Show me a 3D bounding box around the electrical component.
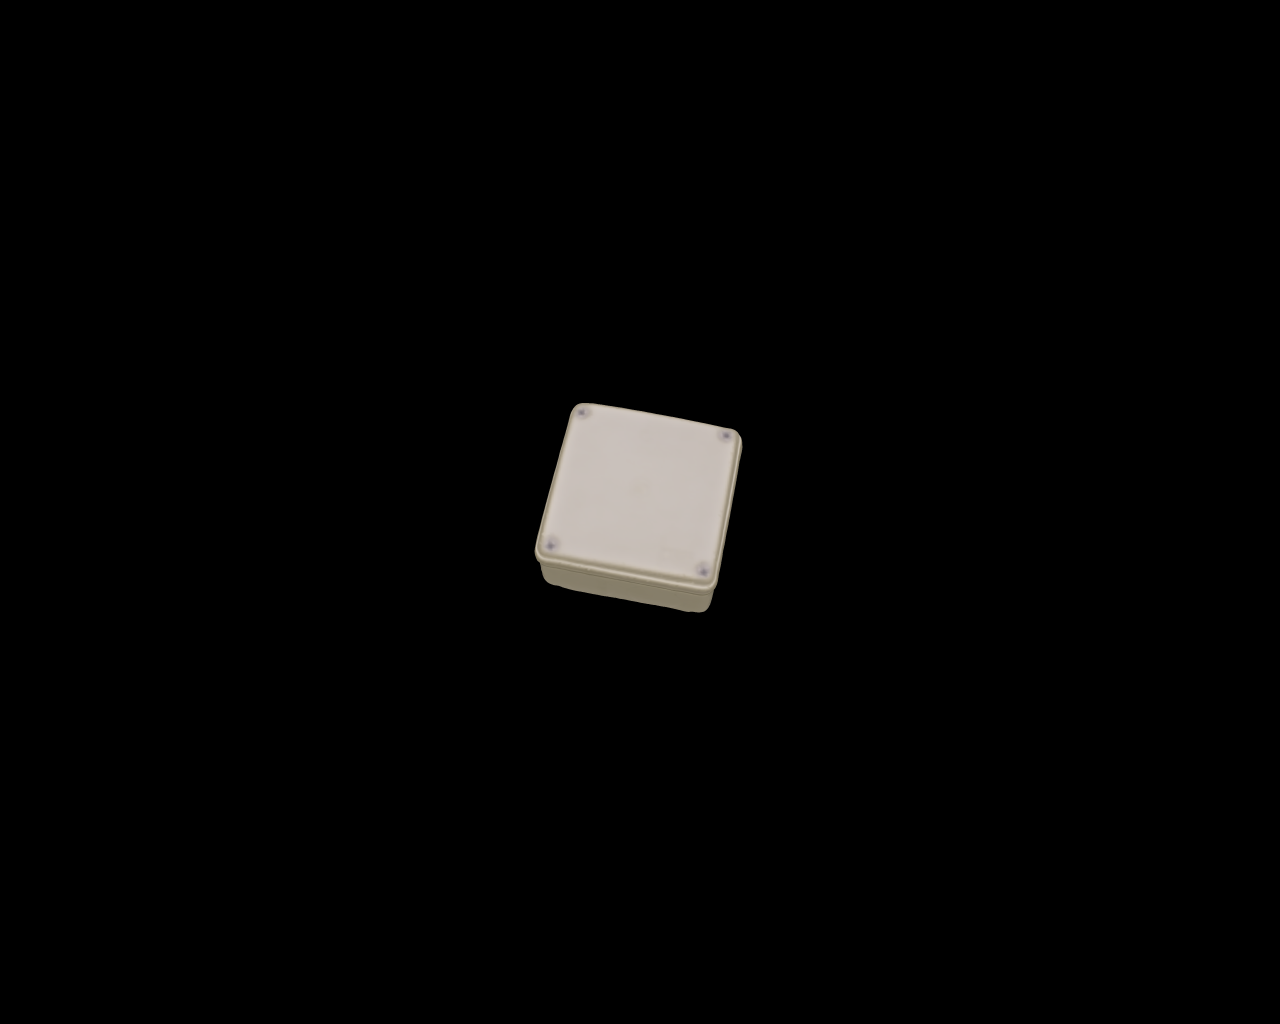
[{"bbox_3d":[0.001,-0.003,0.650,0.109,0.109,0.056,11,-24,5],"label":"electrical component"}]
